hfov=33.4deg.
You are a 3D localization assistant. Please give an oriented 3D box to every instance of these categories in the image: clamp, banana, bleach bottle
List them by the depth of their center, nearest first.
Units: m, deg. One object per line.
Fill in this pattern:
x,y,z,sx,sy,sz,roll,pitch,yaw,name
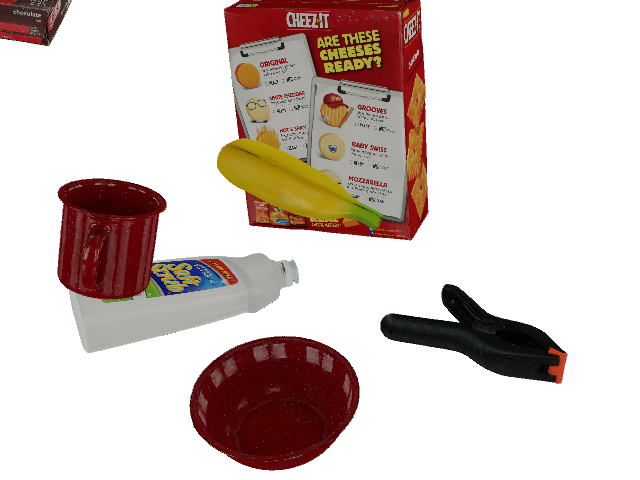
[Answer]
-0.036,-0.045,0.780,0.069,0.037,0.198,39,-6,-36,banana
0.155,0.086,1.006,0.172,0.039,0.120,19,32,25,clamp
-0.150,0.055,1.199,0.250,0.068,0.103,-12,36,-16,bleach bottle

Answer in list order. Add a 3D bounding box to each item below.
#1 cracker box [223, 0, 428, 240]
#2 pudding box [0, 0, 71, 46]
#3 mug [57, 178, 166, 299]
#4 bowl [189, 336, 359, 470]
0.010,-0.114,0.970,0.164,0.214,0.072,5,28,20,cracker box
-0.253,-0.205,0.874,0.090,0.039,0.113,9,36,-4,pudding box
-0.186,0.004,0.922,0.093,0.081,0.117,9,21,-4,mug
-0.041,0.165,1.017,0.162,0.055,0.162,-5,37,3,bowl
